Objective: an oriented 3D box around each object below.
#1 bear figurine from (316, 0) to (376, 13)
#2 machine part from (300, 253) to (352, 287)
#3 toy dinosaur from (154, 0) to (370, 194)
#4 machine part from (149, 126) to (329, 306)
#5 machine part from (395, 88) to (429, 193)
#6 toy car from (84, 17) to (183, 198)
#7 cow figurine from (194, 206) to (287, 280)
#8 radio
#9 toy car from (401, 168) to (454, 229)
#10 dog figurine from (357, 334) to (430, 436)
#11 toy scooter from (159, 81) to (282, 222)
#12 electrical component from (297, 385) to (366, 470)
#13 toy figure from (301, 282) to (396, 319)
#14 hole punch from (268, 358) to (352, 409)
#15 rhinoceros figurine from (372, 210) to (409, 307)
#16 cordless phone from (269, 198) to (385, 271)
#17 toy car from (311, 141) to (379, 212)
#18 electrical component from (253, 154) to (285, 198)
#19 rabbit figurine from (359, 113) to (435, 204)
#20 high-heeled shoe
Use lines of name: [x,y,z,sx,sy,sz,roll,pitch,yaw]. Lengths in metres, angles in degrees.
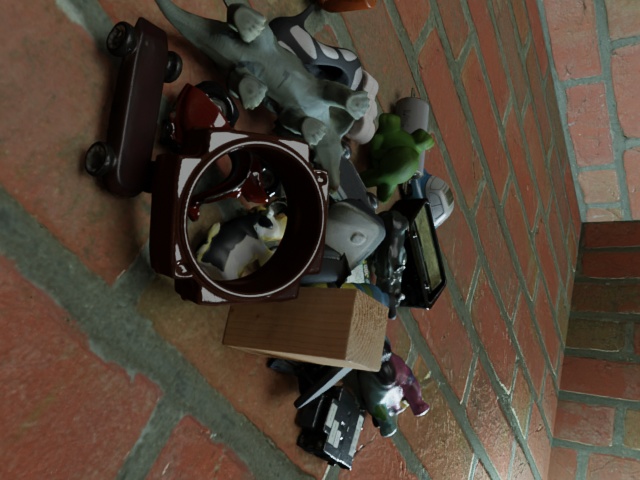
bear figurine: [0.016,-0.488,0.899,0.195,0.132,0.120,59,42,-43]
machine part: [-0.021,0.053,0.827,0.139,0.039,0.084,-4,133,-22]
toy dinosaur: [-0.073,-0.228,0.756,0.404,0.192,0.131,38,89,-32]
machine part: [-0.091,-0.027,0.639,0.201,0.087,0.201,1,98,-35]
machine part: [0.196,-0.222,1.184,0.079,0.079,0.243,26,69,-52]
toy car: [-0.213,-0.149,0.613,0.089,0.053,0.202,13,82,-57]
cow figurine: [-0.107,-0.002,0.749,0.167,0.068,0.098,-54,126,-41]
radio: [0.210,0.034,1.195,0.131,0.073,0.229,-45,123,-47]
toy car: [0.258,-0.093,1.246,0.109,0.103,0.161,-46,127,-47]
dog figurine: [0.107,0.236,1.010,0.219,0.108,0.191,64,-4,1]
toy scooter: [-0.142,-0.102,0.693,0.135,0.075,0.183,-42,113,-16]
electrical component: [0.018,0.314,0.921,0.134,0.058,0.115,52,46,-40]
toy figure: [0.043,0.107,0.913,0.180,0.082,0.089,-2,68,-28]
hole punch: [-0.003,0.187,0.837,0.092,0.142,0.115,49,20,21]
rhinoceros figurine: [0.139,0.037,1.053,0.112,0.073,0.190,-33,127,-88]
cordless phone: [-0.001,-0.003,0.846,0.184,0.146,0.089,-1,54,-46]
toy car: [0.045,-0.097,0.973,0.073,0.056,0.201,-52,123,-34]
electrical component: [-0.070,-0.093,0.783,0.045,0.102,0.078,-30,122,-59]
rabbit figurine: [0.136,-0.156,1.040,0.121,0.159,0.170,35,20,-11]
high-heeled shoe: [-0.007,-0.272,0.903,0.145,0.086,0.248,-58,136,-23]
